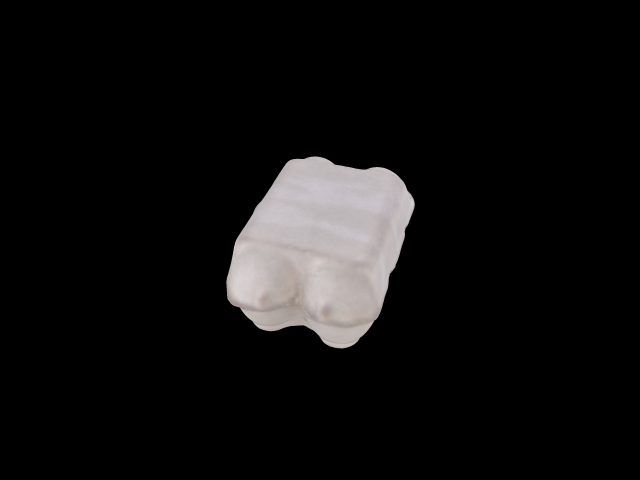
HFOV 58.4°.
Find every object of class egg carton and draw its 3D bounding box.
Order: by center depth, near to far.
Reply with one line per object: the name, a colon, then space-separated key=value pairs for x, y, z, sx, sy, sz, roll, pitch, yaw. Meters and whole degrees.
egg carton: x=0.004 y=0.001 z=0.400 sx=0.107 sy=0.069 sz=0.150 roll=11 pitch=43 yaw=13
